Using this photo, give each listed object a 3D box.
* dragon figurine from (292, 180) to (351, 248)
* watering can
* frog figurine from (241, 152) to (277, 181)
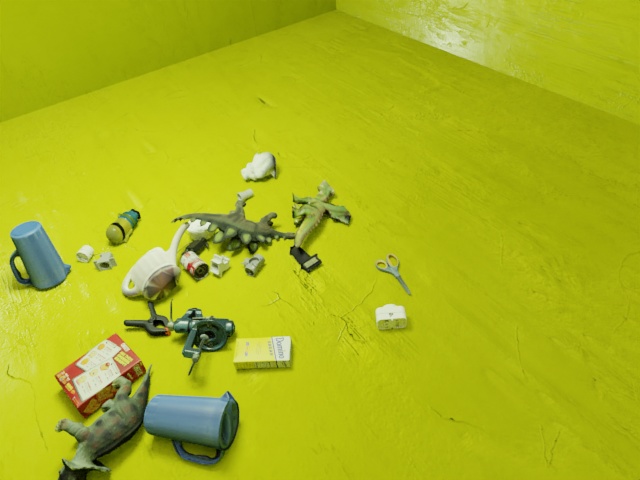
[{"bbox_3d":[0.006,-0.104,2.069,0.243,0.119,0.420,-1,42,-5],"label":"dragon figurine"},{"bbox_3d":[-0.581,0.086,1.896,0.350,0.102,0.227,-46,45,-12],"label":"watering can"},{"bbox_3d":[-0.281,-0.337,2.354,0.160,0.120,0.140,-4,60,-13],"label":"frog figurine"}]
